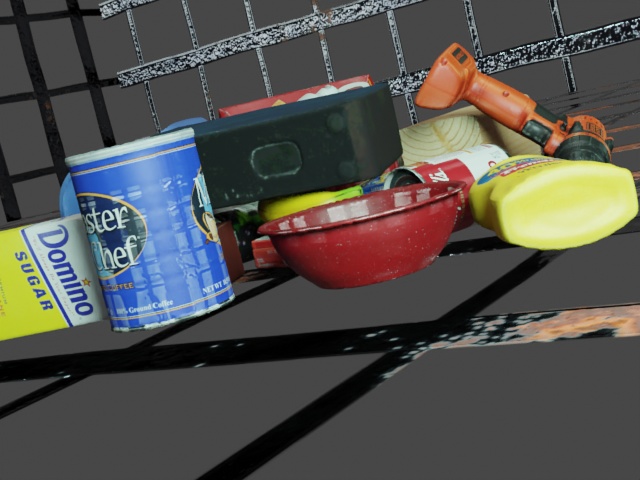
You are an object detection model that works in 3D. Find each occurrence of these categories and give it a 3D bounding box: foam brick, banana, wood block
[{"bbox_3d":[-0.106,0.018,0.938,0.051,0.053,0.078,-12,7,14],"label":"foam brick"},{"bbox_3d":[-0.023,-0.031,0.971,0.069,0.037,0.198,-14,11,-17],"label":"banana"},{"bbox_3d":[0.171,-0.100,1.177,0.090,0.091,0.205,-10,8,28],"label":"wood block"}]

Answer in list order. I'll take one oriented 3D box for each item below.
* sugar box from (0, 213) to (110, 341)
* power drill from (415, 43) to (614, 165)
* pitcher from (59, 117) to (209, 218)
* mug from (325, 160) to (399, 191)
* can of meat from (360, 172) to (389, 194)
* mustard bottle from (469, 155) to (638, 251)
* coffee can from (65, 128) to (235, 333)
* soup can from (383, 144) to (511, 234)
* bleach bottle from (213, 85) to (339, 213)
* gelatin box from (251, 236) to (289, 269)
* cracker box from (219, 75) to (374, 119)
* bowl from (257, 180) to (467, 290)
[{"bbox_3d":[-0.261,0.036,0.925,0.176,0.093,0.048,-12,8,15],"label":"sugar box"},{"bbox_3d":[0.183,-0.109,0.993,0.187,0.057,0.184,31,22,3],"label":"power drill"},{"bbox_3d":[-0.214,-0.065,1.336,0.145,0.149,0.242,-12,4,20],"label":"pitcher"},{"bbox_3d":[0.044,-0.060,1.140,0.093,0.081,0.117,-15,7,-7],"label":"mug"},{"bbox_3d":[0.088,-0.042,1.027,0.084,0.057,0.102,-14,6,18],"label":"can of meat"},{"bbox_3d":[0.164,-0.033,0.808,0.096,0.058,0.191,-14,7,0],"label":"mustard bottle"},{"bbox_3d":[-0.133,-0.009,0.843,0.103,0.140,0.103,-13,7,2],"label":"coffee can"},{"bbox_3d":[0.114,-0.041,0.920,0.102,0.068,0.069,-17,8,-31],"label":"soup can"},{"bbox_3d":[-0.055,-0.099,1.271,0.250,0.068,0.103,-48,17,-25],"label":"bleach bottle"},{"bbox_3d":[-0.007,0.001,0.971,0.089,0.030,0.073,-22,12,-39],"label":"gelatin box"},{"bbox_3d":[-0.009,-0.121,1.392,0.213,0.164,0.072,-15,-37,-9],"label":"cracker box"},{"bbox_3d":[0.037,-0.001,0.807,0.162,0.055,0.162,-13,7,2],"label":"bowl"}]
